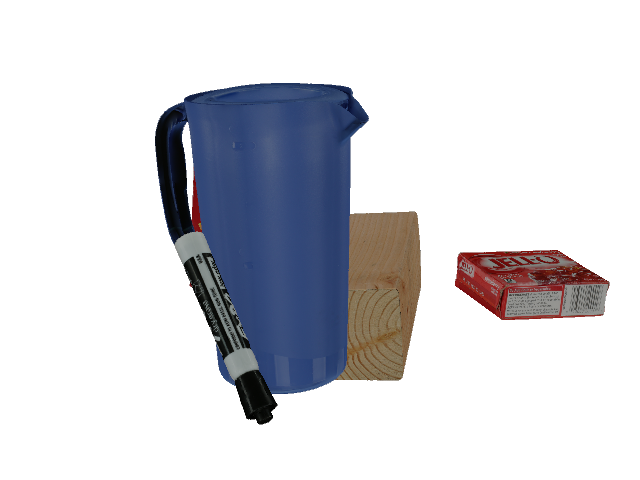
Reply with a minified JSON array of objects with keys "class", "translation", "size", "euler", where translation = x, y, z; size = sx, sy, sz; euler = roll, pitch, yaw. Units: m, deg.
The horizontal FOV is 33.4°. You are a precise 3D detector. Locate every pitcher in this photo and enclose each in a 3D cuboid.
[{"class":"pitcher","translation":[-0.046,-0.006,0.870],"size":[0.144,0.243,0.149],"euler":[-7,15,-19]}]

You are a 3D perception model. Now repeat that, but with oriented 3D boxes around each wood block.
[{"class":"wood block","translation":[0.044,0.048,1.029],"size":[0.091,0.090,0.206],"euler":[-1,21,10]}]

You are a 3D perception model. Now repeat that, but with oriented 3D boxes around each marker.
[{"class":"marker","translation":[-0.054,0.050,0.614],"size":[0.020,0.121,0.020],"euler":[-22,-22,-10]}]

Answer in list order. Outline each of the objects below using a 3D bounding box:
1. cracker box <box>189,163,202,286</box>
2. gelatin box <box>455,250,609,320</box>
[{"class":"cracker box","translation":[-0.064,-0.035,1.215],"size":[0.164,0.214,0.072],"euler":[14,22,26]},{"class":"gelatin box","translation":[0.155,0.031,0.789],"size":[0.089,0.030,0.073],"euler":[-1,18,-19]}]
